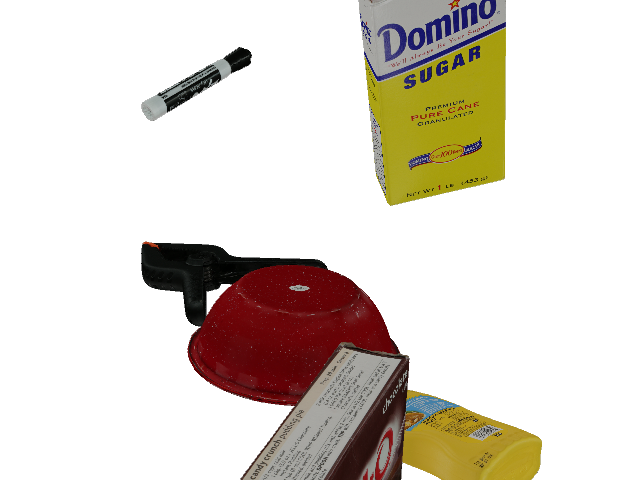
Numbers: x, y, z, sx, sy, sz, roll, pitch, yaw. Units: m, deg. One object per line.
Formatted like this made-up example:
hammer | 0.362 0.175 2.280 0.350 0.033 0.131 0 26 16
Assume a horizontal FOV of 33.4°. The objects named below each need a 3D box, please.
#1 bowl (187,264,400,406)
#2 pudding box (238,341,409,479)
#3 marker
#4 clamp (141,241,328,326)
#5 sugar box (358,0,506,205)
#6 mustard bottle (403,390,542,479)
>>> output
bowl | -0.018 0.060 0.796 0.162 0.055 0.162 3 21 -1
pudding box | 0.003 0.111 0.468 0.039 0.090 0.113 12 31 18
marker | -0.110 -0.144 0.970 0.121 0.020 0.020 -36 19 -29
clamp | -0.120 0.035 1.061 0.210 0.036 0.164 11 21 39
sugar box | 0.080 -0.110 0.741 0.093 0.176 0.048 -14 45 -4
mustard bottle | 0.110 0.188 1.034 0.096 0.058 0.192 -17 25 -41
